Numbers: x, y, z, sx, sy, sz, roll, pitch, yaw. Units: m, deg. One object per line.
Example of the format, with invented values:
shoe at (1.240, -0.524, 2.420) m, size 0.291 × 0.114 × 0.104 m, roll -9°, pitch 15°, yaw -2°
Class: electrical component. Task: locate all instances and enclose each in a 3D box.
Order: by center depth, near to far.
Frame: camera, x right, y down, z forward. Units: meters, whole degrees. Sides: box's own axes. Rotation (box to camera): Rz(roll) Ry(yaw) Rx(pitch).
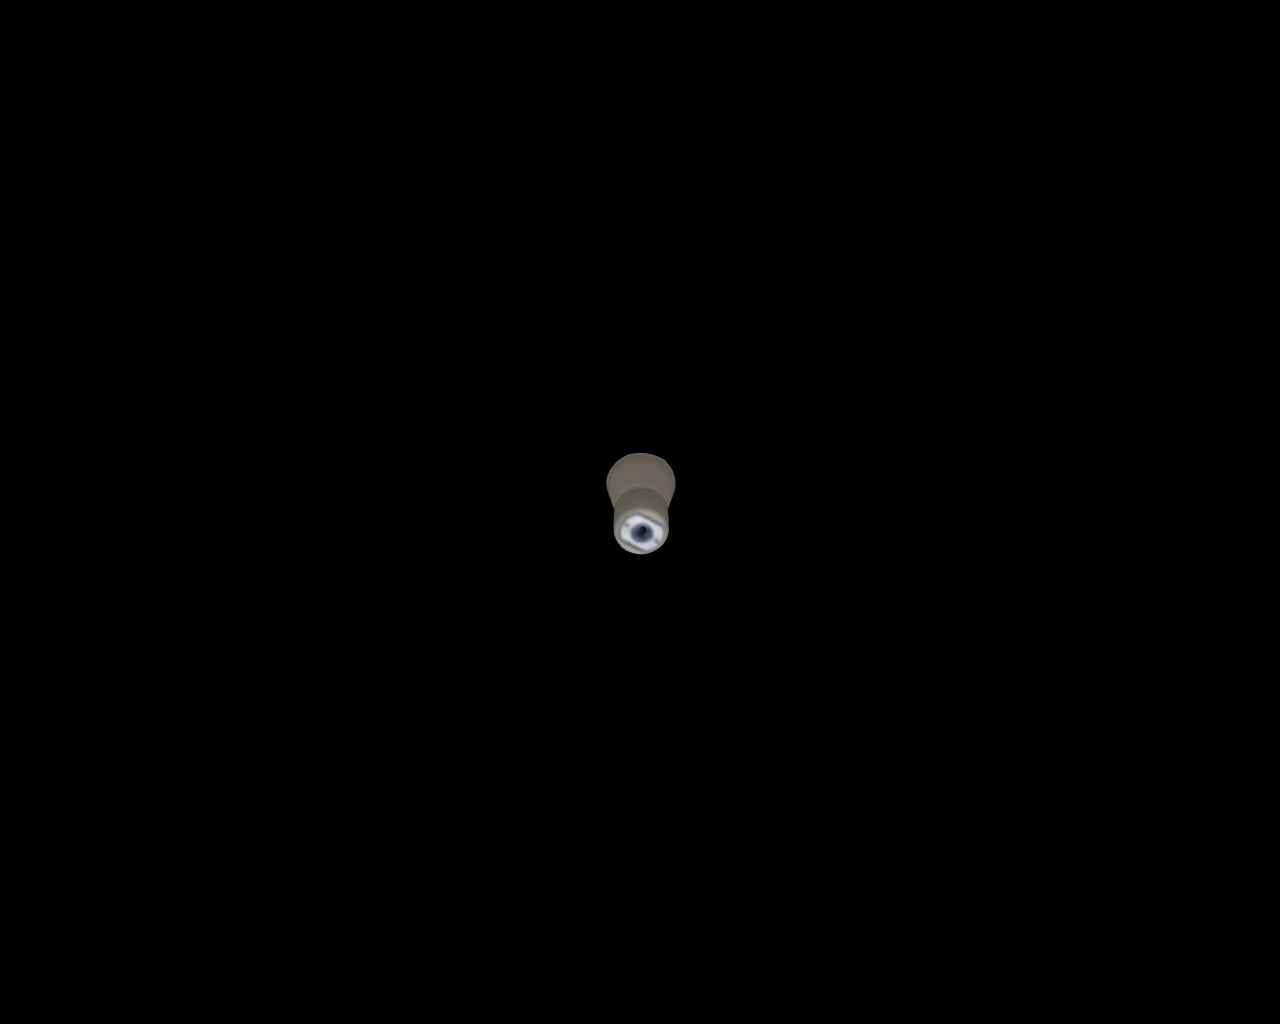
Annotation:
electrical component at (0.001, -0.003, 0.650) m, size 0.044 × 0.044 × 0.065 m, roll 0°, pitch 30°, yaw 0°
